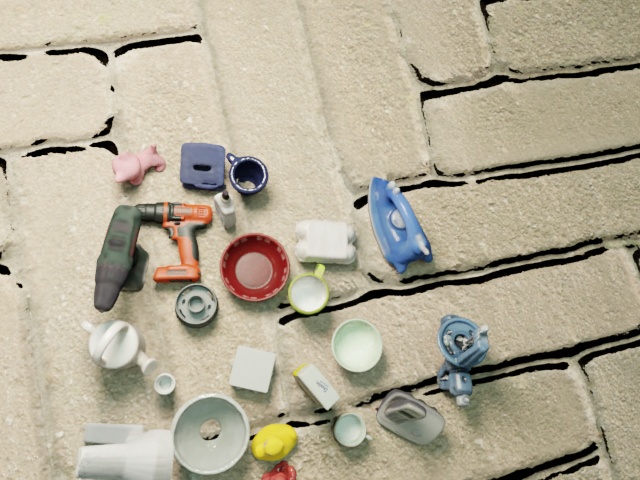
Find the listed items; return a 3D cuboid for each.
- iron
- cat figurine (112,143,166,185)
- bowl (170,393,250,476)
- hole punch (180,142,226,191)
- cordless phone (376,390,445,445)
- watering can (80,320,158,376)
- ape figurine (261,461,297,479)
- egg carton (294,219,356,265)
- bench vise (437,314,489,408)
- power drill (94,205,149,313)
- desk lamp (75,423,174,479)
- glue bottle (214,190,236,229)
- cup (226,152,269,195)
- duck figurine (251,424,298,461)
[{"bbox_3d":[0.192,-0.057,1.382,0.119,0.141,0.258,-22,82,-14],"label":"iron"},{"bbox_3d":[-0.422,-0.178,1.311,0.128,0.117,0.067,-39,86,-15],"label":"cat figurine"},{"bbox_3d":[-0.236,0.414,1.236,0.167,0.074,0.167,2,77,-10],"label":"bowl"},{"bbox_3d":[-0.273,-0.171,1.350,0.109,0.091,0.101,3,77,-9],"label":"hole punch"},{"bbox_3d":[0.214,0.395,1.264,0.147,0.185,0.094,27,75,-3],"label":"cordless phone"},{"bbox_3d":[-0.416,0.218,1.185,0.173,0.194,0.101,12,76,-7],"label":"watering can"},{"bbox_3d":[-0.087,0.521,1.230,0.078,0.092,0.076,4,77,-9],"label":"ape figurine"},{"bbox_3d":[0.013,0.005,1.373,0.150,0.069,0.107,3,77,-10],"label":"egg carton"},{"bbox_3d":[0.341,0.266,1.297,0.121,0.219,0.207,-15,81,-13],"label":"bench vise"},{"bbox_3d":[-0.419,0.049,1.214,0.076,0.208,0.230,8,76,-8],"label":"power drill"},{"bbox_3d":[-0.386,0.431,1.133,0.203,0.213,0.118,5,77,-9],"label":"desk lamp"},{"bbox_3d":[-0.214,-0.081,1.298,0.037,0.173,0.078,-21,82,-13],"label":"glue bottle"},{"bbox_3d":[-0.180,-0.151,1.360,0.118,0.095,0.092,44,74,2],"label":"cup"},{"bbox_3d":[-0.097,0.445,1.248,0.105,0.086,0.077,-18,81,-13],"label":"duck figurine"}]
